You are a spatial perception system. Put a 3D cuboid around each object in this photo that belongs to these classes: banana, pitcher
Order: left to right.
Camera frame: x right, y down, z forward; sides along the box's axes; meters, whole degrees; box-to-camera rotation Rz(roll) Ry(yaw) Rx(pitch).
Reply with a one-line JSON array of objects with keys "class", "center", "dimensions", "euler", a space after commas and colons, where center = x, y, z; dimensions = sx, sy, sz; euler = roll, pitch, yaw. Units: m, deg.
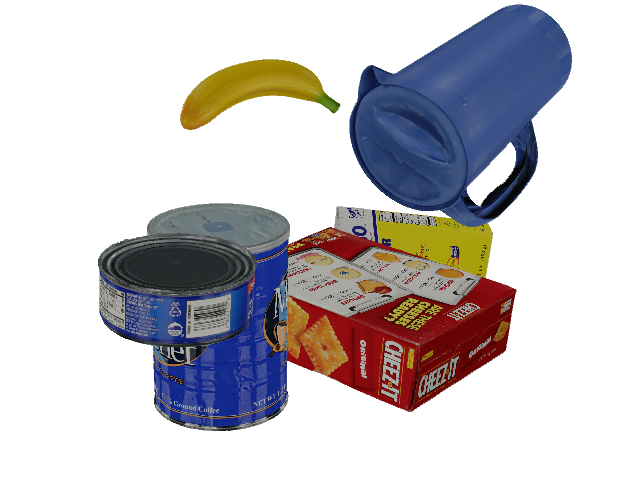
[{"class": "banana", "center": [-0.068, -0.153, 1.089], "dimensions": [0.197, 0.037, 0.070], "euler": [-13, 53, -37]}, {"class": "pitcher", "center": [0.155, -0.133, 1.062], "dimensions": [0.145, 0.149, 0.242], "euler": [23, 45, 31]}]

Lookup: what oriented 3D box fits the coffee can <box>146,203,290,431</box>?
[{"class": "coffee can", "center": [-0.074, 0.054, 0.788], "dimensions": [0.103, 0.140, 0.103], "euler": [1, 19, -1]}]

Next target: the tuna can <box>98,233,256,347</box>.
[{"class": "tuna can", "center": [-0.078, 0.026, 0.585], "dimensions": [0.086, 0.034, 0.086], "euler": [3, 20, -1]}]

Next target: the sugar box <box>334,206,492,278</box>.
[{"class": "sugar box", "center": [0.101, 0.018, 1.217], "dimensions": [0.176, 0.093, 0.048], "euler": [4, 22, -3]}]

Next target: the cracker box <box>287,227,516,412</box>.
[{"class": "cracker box", "center": [0.040, 0.064, 0.956], "dimensions": [0.214, 0.072, 0.163], "euler": [19, 26, 34]}]
